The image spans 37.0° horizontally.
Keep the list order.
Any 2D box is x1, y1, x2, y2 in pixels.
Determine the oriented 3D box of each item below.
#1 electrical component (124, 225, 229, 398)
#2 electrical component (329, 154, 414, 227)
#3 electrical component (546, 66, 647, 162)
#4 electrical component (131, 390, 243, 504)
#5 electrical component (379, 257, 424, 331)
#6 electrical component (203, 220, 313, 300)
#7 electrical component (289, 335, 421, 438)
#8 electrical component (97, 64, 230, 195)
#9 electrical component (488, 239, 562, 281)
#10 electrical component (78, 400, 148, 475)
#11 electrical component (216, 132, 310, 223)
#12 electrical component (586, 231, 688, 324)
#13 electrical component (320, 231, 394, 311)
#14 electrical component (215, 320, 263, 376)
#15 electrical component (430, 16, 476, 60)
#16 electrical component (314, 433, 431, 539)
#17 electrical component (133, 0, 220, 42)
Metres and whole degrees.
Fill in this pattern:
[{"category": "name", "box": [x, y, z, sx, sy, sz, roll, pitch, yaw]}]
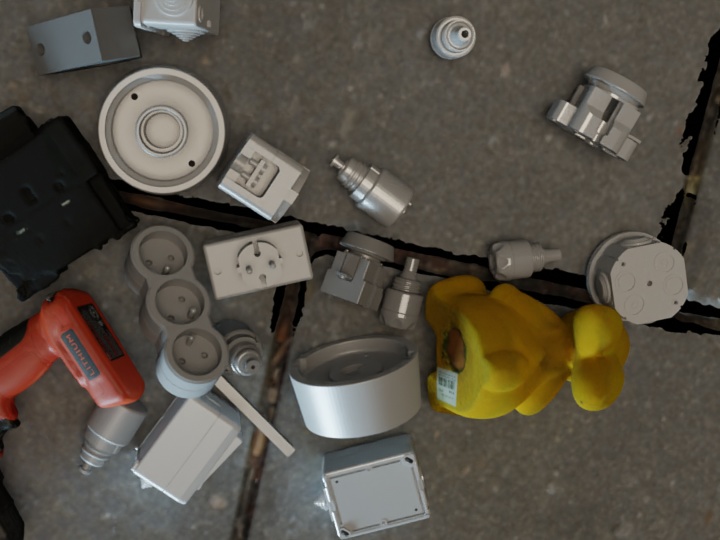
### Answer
[{"category": "electrical component", "box": [-0.154, 0.040, 0.877, 0.052, 0.073, 0.138, -14, 72, -26]}, {"category": "electrical component", "box": [0.009, -0.069, 0.900, 0.078, 0.040, 0.040, 35, 92, -12]}, {"category": "electrical component", "box": [0.207, -0.136, 0.912, 0.078, 0.058, 0.057, 28, 96, -11]}, {"category": "electrical component", "box": [-0.145, 0.149, 0.899, 0.061, 0.062, 0.096, 36, 92, -12]}, {"category": "electrical component", "box": [0.038, 0.019, 0.921, 0.035, 0.035, 0.061, 13, 93, -10]}, {"category": "electrical component", "box": [-0.083, -0.006, 0.878, 0.083, 0.075, 0.047, -13, 100, -6]}, {"category": "electrical component", "box": [0.000, 0.102, 0.893, 0.108, 0.108, 0.060, -12, 106, -7]}, {"category": "electrical component", "box": [-0.157, -0.111, 0.859, 0.108, 0.060, 0.108, -1, 99, -8]}, {"category": "electrical component", "box": [0.144, -0.010, 0.933, 0.061, 0.035, 0.035, -6, 99, -10]}, {"category": "electrical component", "box": [-0.211, 0.135, 0.898, 0.040, 0.040, 0.078, 31, 93, -12]}, {"category": "electrical component", "box": [-0.078, -0.074, 0.862, 0.056, 0.089, 0.050, 33, 92, -12]}, {"category": "electrical component", "box": [0.244, 0.008, 0.941, 0.080, 0.051, 0.080, -1, 99, -8]}, {"category": "electrical component", "box": [0.000, 0.000, 0.903, 0.048, 0.066, 0.055, 19, 87, 25]}, {"category": "electrical component", "box": [-0.099, 0.068, 0.889, 0.040, 0.078, 0.040, -6, 105, -21]}, {"category": "electrical component", "box": [0.079, -0.191, 0.882, 0.035, 0.061, 0.035, -1, 99, -8]}, {"category": "electrical component", "box": [0.007, 0.186, 0.931, 0.096, 0.061, 0.061, -14, 100, 2]}, {"category": "electrical component", "box": [-0.137, -0.226, 0.827, 0.048, 0.099, 0.099, 4, 98, 4]}]
